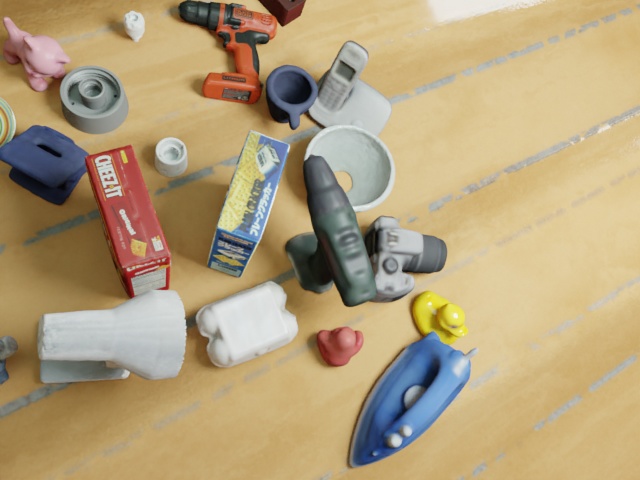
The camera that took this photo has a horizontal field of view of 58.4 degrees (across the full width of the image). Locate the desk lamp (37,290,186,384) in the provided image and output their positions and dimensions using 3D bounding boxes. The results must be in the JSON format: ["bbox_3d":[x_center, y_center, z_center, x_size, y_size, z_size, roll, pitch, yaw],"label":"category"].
[{"bbox_3d":[-0.289,0.139,0.782,0.203,0.213,0.118,-2,74,-16],"label":"desk lamp"}]

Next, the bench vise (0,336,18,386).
[{"bbox_3d":[-0.501,0.171,0.710,0.121,0.219,0.208,41,68,0],"label":"bench vise"}]

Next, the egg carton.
[{"bbox_3d":[-0.114,0.135,0.909,0.150,0.069,0.107,-21,80,-20],"label":"egg carton"}]

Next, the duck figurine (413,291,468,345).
[{"bbox_3d":[0.214,0.131,0.991,0.078,0.086,0.104,-34,85,-22],"label":"duck figurine"}]

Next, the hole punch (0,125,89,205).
[{"bbox_3d":[-0.427,-0.127,0.892,0.109,0.091,0.101,29,68,-5],"label":"hole punch"}]

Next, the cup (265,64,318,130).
[{"bbox_3d":[-0.056,-0.239,1.026,0.092,0.095,0.118,-3,74,-16],"label":"cup"}]

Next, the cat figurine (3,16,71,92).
[{"bbox_3d":[-0.460,-0.305,0.923,0.128,0.117,0.067,44,68,1],"label":"cat figurine"}]

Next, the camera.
[{"bbox_3d":[0.152,0.034,0.996,0.137,0.100,0.143,7,72,-13],"label":"camera"}]

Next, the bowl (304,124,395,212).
[{"bbox_3d":[0.045,-0.118,1.028,0.168,0.074,0.167,5,72,-14],"label":"bowl"}]

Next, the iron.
[{"bbox_3d":[0.151,0.261,0.903,0.118,0.141,0.259,44,68,1],"label":"iron"}]

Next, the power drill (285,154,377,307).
[{"bbox_3d":[0.008,0.003,0.908,0.076,0.208,0.229,-21,80,-20],"label":"power drill"}]

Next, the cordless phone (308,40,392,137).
[{"bbox_3d":[0.067,-0.261,1.018,0.147,0.185,0.094,29,68,-5],"label":"cordless phone"}]

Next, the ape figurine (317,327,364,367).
[{"bbox_3d":[0.035,0.165,0.928,0.078,0.092,0.076,23,69,-7],"label":"ape figurine"}]
